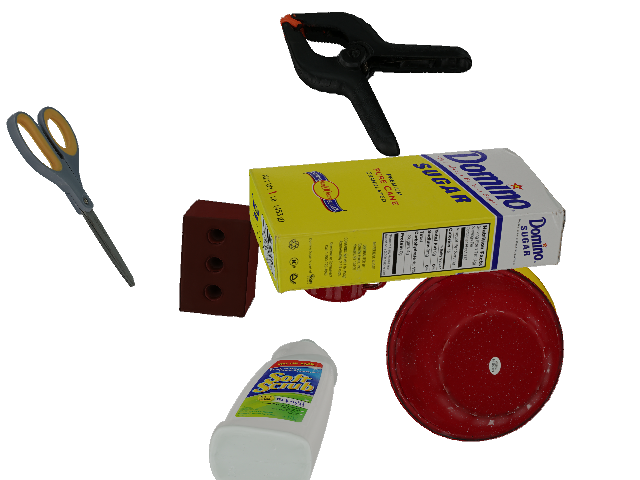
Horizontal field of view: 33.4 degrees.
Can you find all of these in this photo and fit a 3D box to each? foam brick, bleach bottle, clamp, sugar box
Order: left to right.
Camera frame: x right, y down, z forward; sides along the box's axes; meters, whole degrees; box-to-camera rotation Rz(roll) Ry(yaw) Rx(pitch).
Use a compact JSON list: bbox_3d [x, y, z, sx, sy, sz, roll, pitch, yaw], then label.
[{"bbox_3d":[-0.077,0.013,0.824,0.053,0.078,0.051,5,14,5],"label":"foam brick"},{"bbox_3d":[-0.040,0.165,1.110,0.102,0.068,0.250,5,19,6],"label":"bleach bottle"},{"bbox_3d":[0.043,-0.157,0.932,0.120,0.172,0.039,-40,-23,-19],"label":"clamp"},{"bbox_3d":[0.050,-0.016,0.656,0.176,0.048,0.093,-8,31,-10],"label":"sugar box"}]

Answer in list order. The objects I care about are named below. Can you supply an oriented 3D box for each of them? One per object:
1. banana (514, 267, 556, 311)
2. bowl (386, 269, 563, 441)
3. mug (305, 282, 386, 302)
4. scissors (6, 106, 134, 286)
[{"bbox_3d":[0.200,0.059,1.109,0.069,0.037,0.198,-33,37,-5],"label":"banana"},{"bbox_3d":[0.140,0.102,0.918,0.162,0.162,0.055,0,5,-7],"label":"bowl"},{"bbox_3d":[0.030,0.024,1.273,0.117,0.081,0.093,15,26,22],"label":"mug"},{"bbox_3d":[-0.237,-0.053,1.066,0.016,0.201,0.096,-25,27,23],"label":"scissors"}]
